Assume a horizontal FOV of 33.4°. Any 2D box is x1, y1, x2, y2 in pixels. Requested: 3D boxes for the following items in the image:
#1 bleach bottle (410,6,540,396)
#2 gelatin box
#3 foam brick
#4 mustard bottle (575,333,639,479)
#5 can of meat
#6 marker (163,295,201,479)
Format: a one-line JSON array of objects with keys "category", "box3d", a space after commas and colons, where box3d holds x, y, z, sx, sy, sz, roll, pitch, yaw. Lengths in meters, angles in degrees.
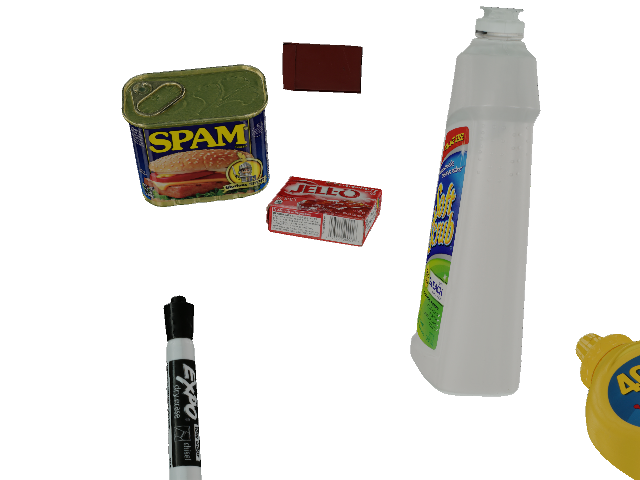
[{"category": "bleach bottle", "box3d": [0.107, -0.028, 0.717, 0.068, 0.251, 0.102, 2, 13, -7]}, {"category": "gelatin box", "box3d": [0.004, -0.028, 0.954, 0.089, 0.030, 0.073, 9, 26, 12]}, {"category": "foam brick", "box3d": [0.002, -0.188, 1.165, 0.078, 0.051, 0.053, 0, 11, -16]}, {"category": "mustard bottle", "box3d": [0.209, 0.107, 0.608, 0.096, 0.058, 0.192, -17, 31, -17]}, {"category": "can of meat", "box3d": [-0.088, -0.074, 0.775, 0.102, 0.057, 0.084, -6, -43, -5]}, {"category": "marker", "box3d": [-0.083, 0.091, 0.638, 0.020, 0.121, 0.020, -5, -22, -2]}]
